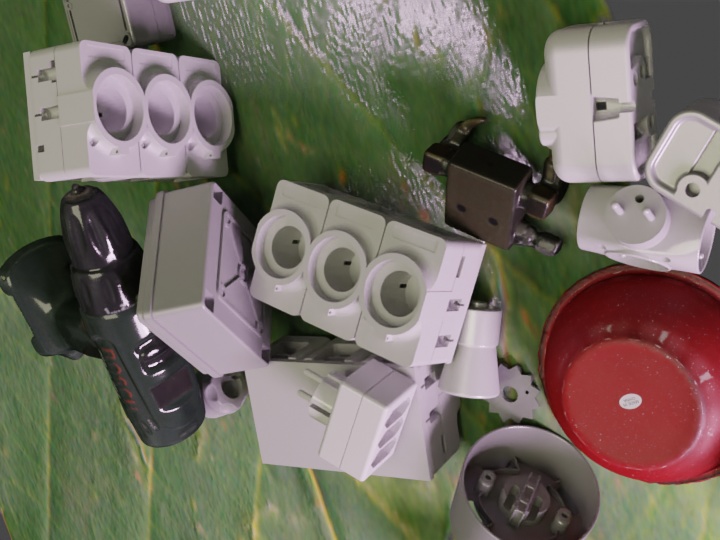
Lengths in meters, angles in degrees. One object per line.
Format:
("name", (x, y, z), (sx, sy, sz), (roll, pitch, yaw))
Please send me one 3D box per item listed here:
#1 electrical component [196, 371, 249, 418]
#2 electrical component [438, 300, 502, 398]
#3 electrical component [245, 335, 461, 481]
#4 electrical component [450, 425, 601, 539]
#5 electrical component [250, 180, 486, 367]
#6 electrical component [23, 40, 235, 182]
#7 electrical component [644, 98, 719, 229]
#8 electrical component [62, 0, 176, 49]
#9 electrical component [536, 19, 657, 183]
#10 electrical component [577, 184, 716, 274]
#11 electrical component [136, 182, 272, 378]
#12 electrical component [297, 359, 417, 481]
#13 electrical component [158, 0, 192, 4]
("electrical component", (-0.127, 0.104, 0.910), (0.062, 0.043, 0.043), (-23, 94, 43))
("electrical component", (0.081, 0.055, 0.766), (0.044, 0.044, 0.065), (9, 98, 28))
("electrical component", (-0.005, 0.101, 0.824), (0.150, 0.062, 0.089), (0, 107, 31))
("electrical component", (0.114, 0.165, 0.758), (0.099, 0.099, 0.064), (31, 126, 18))
("electrical component", (0.000, 0.000, 0.759), (0.150, 0.062, 0.089), (22, 102, 33))
("electrical component", (-0.162, -0.111, 0.782), (0.062, 0.150, 0.089), (-3, 92, 31))
("electrical component", (0.224, -0.058, 0.634), (0.095, 0.059, 0.053), (35, 121, 16))
("electrical component", (-0.184, -0.203, 0.825), (0.062, 0.061, 0.096), (-4, 105, 32))
("electrical component", (0.147, -0.104, 0.667), (0.059, 0.054, 0.095), (2, 108, 30))
("electrical component", (0.174, -0.029, 0.664), (0.077, 0.079, 0.044), (14, 85, 26))
("electrical component", (-0.111, 0.009, 0.800), (0.056, 0.108, 0.108), (-11, 58, 18))
("electrical component", (-0.010, 0.096, 0.757), (0.077, 0.047, 0.065), (28, 119, 20))
("electrical component", (-0.122, -0.241, 0.775), (0.053, 0.059, 0.095), (49, 124, 7))
